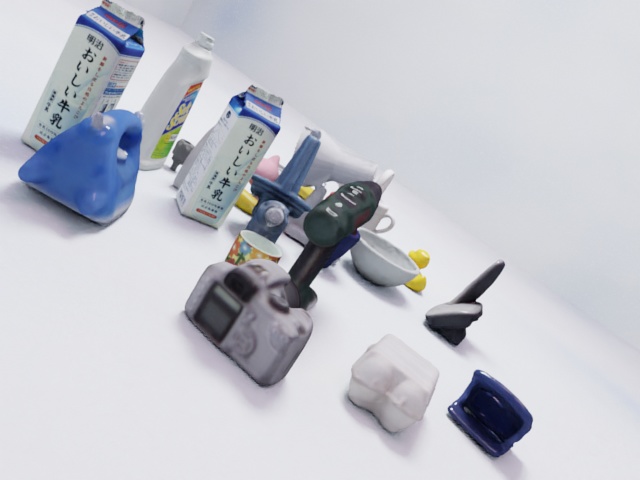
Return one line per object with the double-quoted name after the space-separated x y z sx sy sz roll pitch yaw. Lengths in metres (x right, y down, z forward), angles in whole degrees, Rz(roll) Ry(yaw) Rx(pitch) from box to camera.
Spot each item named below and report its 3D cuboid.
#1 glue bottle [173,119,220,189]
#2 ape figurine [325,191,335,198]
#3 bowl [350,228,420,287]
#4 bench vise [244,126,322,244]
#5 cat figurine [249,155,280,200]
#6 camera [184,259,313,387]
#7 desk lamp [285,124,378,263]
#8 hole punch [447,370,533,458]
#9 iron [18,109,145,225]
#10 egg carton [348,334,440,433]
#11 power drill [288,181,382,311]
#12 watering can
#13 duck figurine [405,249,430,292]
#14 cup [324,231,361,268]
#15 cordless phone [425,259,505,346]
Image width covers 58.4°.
-0.196 -0.163 1.020 0.037 0.173 0.078 35 15 5 "glue bottle"
0.021 -0.075 1.347 0.076 0.092 0.077 24 18 -31 "ape figurine"
0.123 0.048 1.206 0.168 0.074 0.167 31 15 -9 "bowl"
-0.049 -0.081 0.977 0.122 0.219 0.207 25 17 -28 "bench vise"
-0.102 -0.114 1.165 0.128 0.117 0.067 28 16 -20 "cat figurine"
-0.061 0.081 0.685 0.143 0.100 0.137 39 16 19 "camera"
0.008 -0.098 1.159 0.203 0.213 0.118 33 15 0 "desk lamp"
0.257 0.246 0.841 0.108 0.091 0.101 42 17 29 "hole punch"
-0.285 -0.121 0.773 0.119 0.141 0.258 31 15 -9 "iron"
0.097 0.183 0.751 0.107 0.069 0.151 37 16 12 "egg carton"
0.010 0.002 0.865 0.075 0.208 0.230 35 15 8 "power drill"
0.111 -0.094 1.390 0.173 0.194 0.101 31 15 -9 "watering can"
0.227 0.064 1.347 0.078 0.086 0.104 24 18 -30 "duck figurine"
0.010 0.004 1.076 0.091 0.095 0.118 42 17 28 "cup"
0.303 0.112 1.166 0.094 0.185 0.148 37 16 13 "cordless phone"
